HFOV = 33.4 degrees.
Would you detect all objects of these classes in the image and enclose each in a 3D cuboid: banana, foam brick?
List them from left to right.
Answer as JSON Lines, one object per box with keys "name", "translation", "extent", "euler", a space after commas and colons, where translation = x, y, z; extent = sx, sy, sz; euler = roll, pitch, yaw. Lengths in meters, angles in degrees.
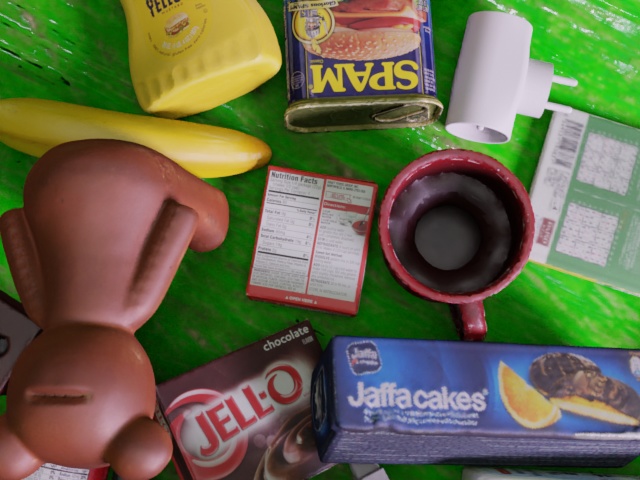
{"name": "foam brick", "translation": [-0.215, 0.057, 0.677], "extent": [0.078, 0.051, 0.053], "euler": [31, 84, 4]}
{"name": "banana", "translation": [-0.131, -0.068, 0.684], "extent": [0.198, 0.069, 0.037], "euler": [10, 114, 1]}

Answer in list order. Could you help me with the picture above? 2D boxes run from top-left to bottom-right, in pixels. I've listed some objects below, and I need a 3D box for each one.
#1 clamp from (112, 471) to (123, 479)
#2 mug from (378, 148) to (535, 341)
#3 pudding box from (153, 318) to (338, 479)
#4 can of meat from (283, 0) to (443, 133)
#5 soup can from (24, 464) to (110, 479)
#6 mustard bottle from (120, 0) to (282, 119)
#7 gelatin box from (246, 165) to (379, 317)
{"name": "clamp", "translation": [-0.070, 0.176, 0.668], "extent": [0.120, 0.039, 0.171], "euler": [-12, 81, -18]}
{"name": "mug", "translation": [0.083, 0.008, 0.667], "extent": [0.093, 0.081, 0.117], "euler": [-14, 82, -2]}
{"name": "pudding box", "translation": [-0.040, 0.112, 0.658], "extent": [0.113, 0.039, 0.090], "euler": [-22, 83, -27]}
{"name": "can of meat", "translation": [0.026, -0.119, 0.698], "extent": [0.102, 0.057, 0.084], "euler": [-3, 79, -1]}
{"name": "soup can", "translation": [-0.164, 0.140, 0.658], "extent": [0.068, 0.068, 0.102], "euler": [14, 83, 2]}
{"name": "mustard bottle", "translation": [-0.096, -0.183, 0.701], "extent": [0.096, 0.058, 0.191], "euler": [-21, 78, 21]}
{"name": "gelatin box", "translation": [-0.005, 0.001, 0.695], "extent": [0.073, 0.030, 0.089], "euler": [9, 83, 3]}
